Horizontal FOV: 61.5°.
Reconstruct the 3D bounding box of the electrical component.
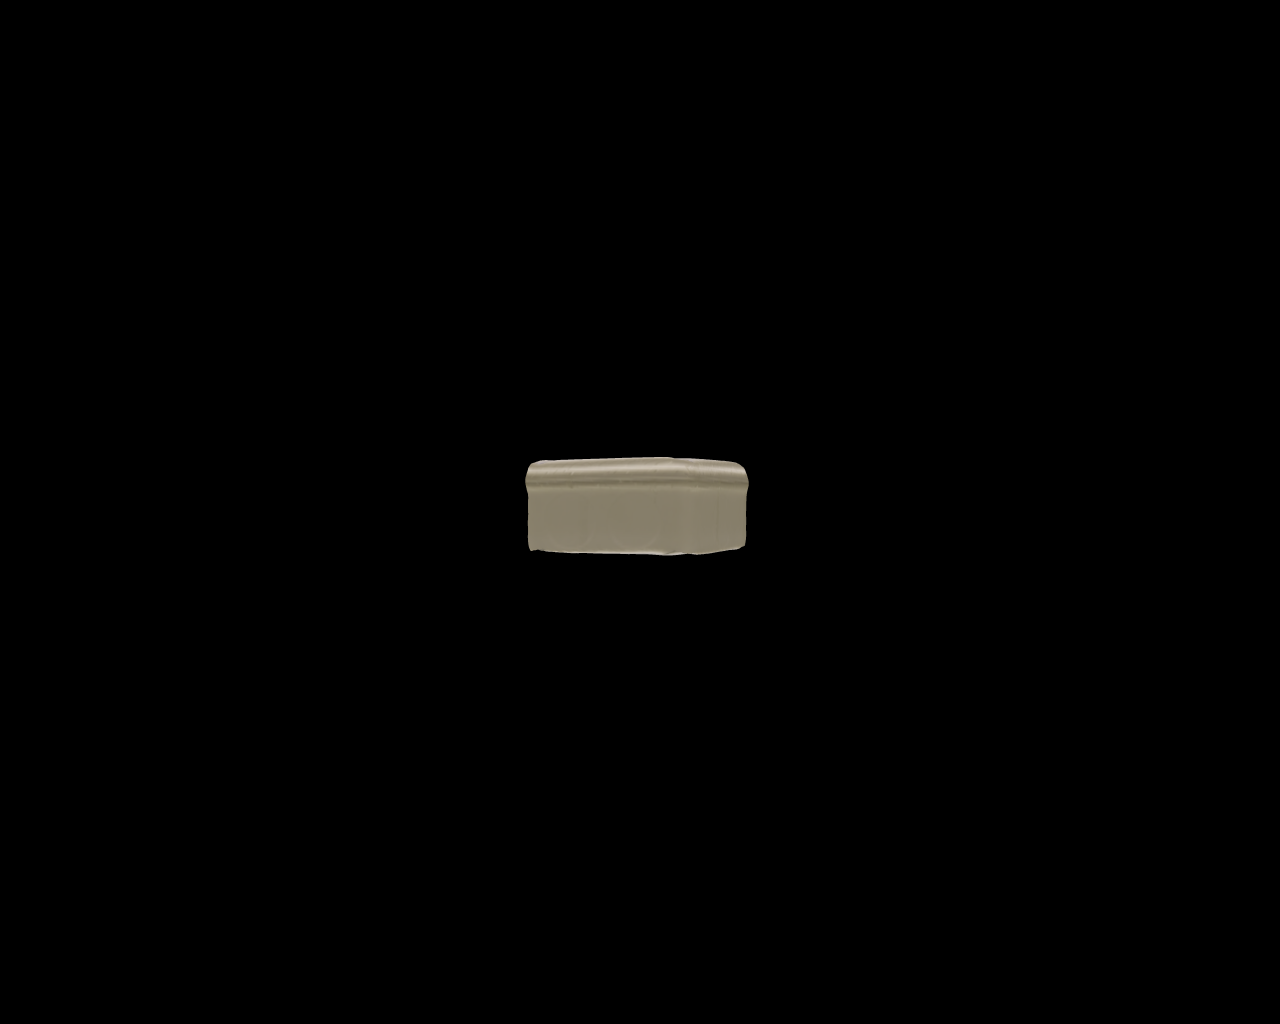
[{"bbox_3d":[0.001,-0.003,0.650,0.109,0.056,0.109,0,0,24],"label":"electrical component"}]
